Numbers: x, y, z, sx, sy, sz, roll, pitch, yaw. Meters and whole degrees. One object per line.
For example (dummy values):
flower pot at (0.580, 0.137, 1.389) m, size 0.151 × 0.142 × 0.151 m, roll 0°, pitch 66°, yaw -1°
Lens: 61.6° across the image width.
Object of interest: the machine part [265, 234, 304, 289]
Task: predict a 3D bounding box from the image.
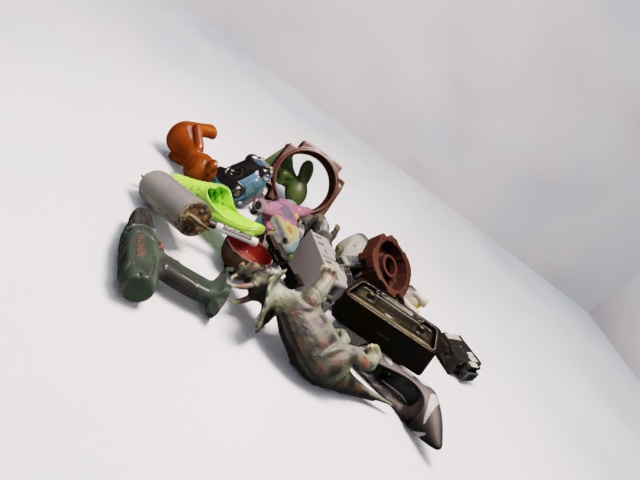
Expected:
machine part at (-0.080, 0.052, 1.192) m, size 0.084 × 0.039 × 0.138 m, roll 45°, pitch -16°, yaw 52°

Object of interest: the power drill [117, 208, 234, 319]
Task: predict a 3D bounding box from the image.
power drill at (-0.258, 0.041, 0.959) m, size 0.207 × 0.086 × 0.232 m, roll 35°, pitch 21°, yaw -24°

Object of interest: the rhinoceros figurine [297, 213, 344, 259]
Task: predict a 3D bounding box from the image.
rhinoceros figurine at (-0.003, -0.004, 1.415) m, size 0.073 × 0.112 × 0.190 m, roll 18°, pitch 34°, yaw -30°

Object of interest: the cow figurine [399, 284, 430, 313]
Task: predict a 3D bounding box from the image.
cow figurine at (0.256, 0.165, 1.537) m, size 0.098 × 0.068 × 0.167 m, roll 44°, pitch 1°, yaw 7°

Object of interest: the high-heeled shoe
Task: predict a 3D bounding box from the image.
high-heeled shoe at (0.152, 0.310, 1.095) m, size 0.145 × 0.086 × 0.249 m, roll 21°, pitch 23°, yaw -31°

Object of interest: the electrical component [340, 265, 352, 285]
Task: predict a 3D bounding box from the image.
electrical component at (0.041, 0.101, 1.303) m, size 0.075 × 0.047 × 0.119 m, roll -4°, pitch 14°, yaw 4°

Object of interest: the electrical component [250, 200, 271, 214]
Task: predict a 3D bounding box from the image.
electrical component at (-0.139, -0.077, 1.438) m, size 0.102 × 0.045 × 0.078 m, roll -11°, pitch 82°, yaw -60°

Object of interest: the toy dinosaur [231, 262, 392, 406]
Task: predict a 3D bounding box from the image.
toy dinosaur at (-0.011, 0.191, 1.010) m, size 0.192 × 0.131 × 0.404 m, roll -33°, pitch 88°, yaw -35°

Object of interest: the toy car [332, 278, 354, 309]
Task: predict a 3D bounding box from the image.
toy car at (0.090, 0.150, 1.345) m, size 0.089 × 0.053 × 0.202 m, roll 37°, pitch 22°, yaw 2°

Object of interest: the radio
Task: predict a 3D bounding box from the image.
radio at (0.149, 0.182, 1.173) m, size 0.230 × 0.073 × 0.131 m, roll 35°, pitch 22°, yaw 10°

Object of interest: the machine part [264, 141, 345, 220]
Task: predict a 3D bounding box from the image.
machine part at (-0.047, -0.163, 1.523) m, size 0.201 × 0.201 × 0.087 m, roll 35°, pitch -4°, yaw -12°

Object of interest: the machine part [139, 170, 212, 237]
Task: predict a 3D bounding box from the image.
machine part at (-0.293, -0.076, 1.079) m, size 0.244 × 0.079 × 0.079 m, roll 33°, pitch 13°, yaw 38°

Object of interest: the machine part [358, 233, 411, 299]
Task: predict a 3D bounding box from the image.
machine part at (0.174, 0.073, 1.424) m, size 0.179 × 0.056 × 0.179 m, roll 22°, pitch 59°, yaw -43°

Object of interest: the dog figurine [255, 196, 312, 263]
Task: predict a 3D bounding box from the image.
dog figurine at (-0.087, -0.033, 1.334) m, size 0.192 × 0.108 × 0.219 m, roll 50°, pitch 25°, yaw 19°

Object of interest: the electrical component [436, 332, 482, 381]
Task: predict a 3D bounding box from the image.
electrical component at (0.373, 0.319, 1.461) m, size 0.115 × 0.058 × 0.134 m, roll 17°, pitch 31°, yaw -40°

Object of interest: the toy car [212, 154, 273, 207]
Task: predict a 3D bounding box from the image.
toy car at (-0.198, -0.143, 1.379) m, size 0.109 × 0.162 × 0.102 m, roll 45°, pitch -24°, yaw 34°

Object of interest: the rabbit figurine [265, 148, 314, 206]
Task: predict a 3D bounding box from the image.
rabbit figurine at (-0.091, -0.186, 1.618) m, size 0.170 × 0.159 × 0.121 m, roll 56°, pitch -1°, yaw -7°

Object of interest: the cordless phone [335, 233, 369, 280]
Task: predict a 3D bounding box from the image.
cordless phone at (0.063, 0.045, 1.488) m, size 0.184 × 0.088 × 0.147 m, roll 4°, pitch 38°, yaw -29°

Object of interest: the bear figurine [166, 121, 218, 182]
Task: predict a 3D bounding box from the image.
bear figurine at (-0.297, -0.205, 1.331) m, size 0.196 × 0.120 × 0.132 m, roll 52°, pitch 21°, yaw 25°
